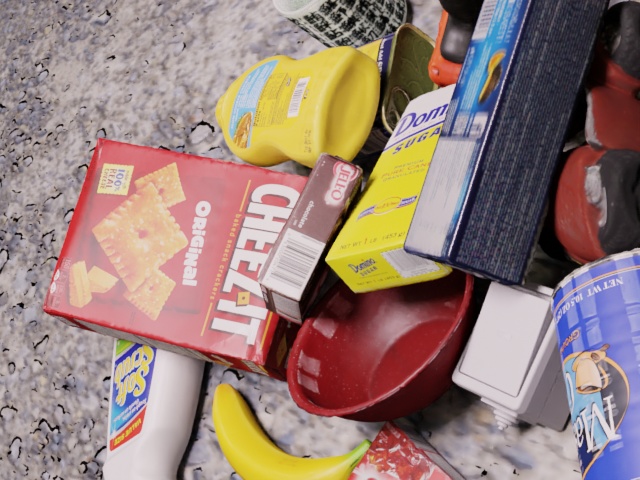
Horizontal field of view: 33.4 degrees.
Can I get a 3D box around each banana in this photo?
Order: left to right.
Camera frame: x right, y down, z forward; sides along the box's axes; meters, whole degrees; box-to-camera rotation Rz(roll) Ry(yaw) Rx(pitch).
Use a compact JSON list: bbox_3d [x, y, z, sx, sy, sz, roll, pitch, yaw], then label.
[{"bbox_3d":[-0.034,0.168,0.842,0.198,0.037,0.069,12,60,48],"label":"banana"}]

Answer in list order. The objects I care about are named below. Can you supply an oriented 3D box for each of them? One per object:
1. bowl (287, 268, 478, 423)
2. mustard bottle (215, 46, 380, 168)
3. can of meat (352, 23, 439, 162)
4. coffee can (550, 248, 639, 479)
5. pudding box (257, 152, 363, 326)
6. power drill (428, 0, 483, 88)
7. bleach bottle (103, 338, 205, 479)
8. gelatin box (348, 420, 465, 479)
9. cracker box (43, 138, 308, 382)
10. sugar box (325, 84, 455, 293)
[{"bbox_3d":[0.055,0.073,0.759,0.162,0.055,0.162,-33,28,20],"label":"bowl"},{"bbox_3d":[-0.033,-0.108,0.893,0.192,0.058,0.096,8,78,54],"label":"mustard bottle"},{"bbox_3d":[0.048,-0.120,0.895,0.084,0.057,0.102,-11,60,46],"label":"can of meat"},{"bbox_3d":[0.189,0.089,0.590,0.103,0.102,0.140,-28,50,34],"label":"coffee can"},{"bbox_3d":[-0.005,0.001,0.808,0.039,0.090,0.113,26,76,9],"label":"pudding box"},{"bbox_3d":[0.118,-0.218,0.786,0.057,0.187,0.184,14,83,15],"label":"power drill"},{"bbox_3d":[-0.145,0.139,0.956,0.103,0.068,0.251,-20,58,39],"label":"bleach bottle"},{"bbox_3d":[0.059,0.178,0.736,0.073,0.030,0.089,-57,39,6],"label":"gelatin box"},{"bbox_3d":[-0.112,0.013,0.911,0.214,0.072,0.164,12,76,19],"label":"cracker box"},{"bbox_3d":[0.079,-0.045,0.782,0.094,0.048,0.176,-14,40,44],"label":"sugar box"}]
